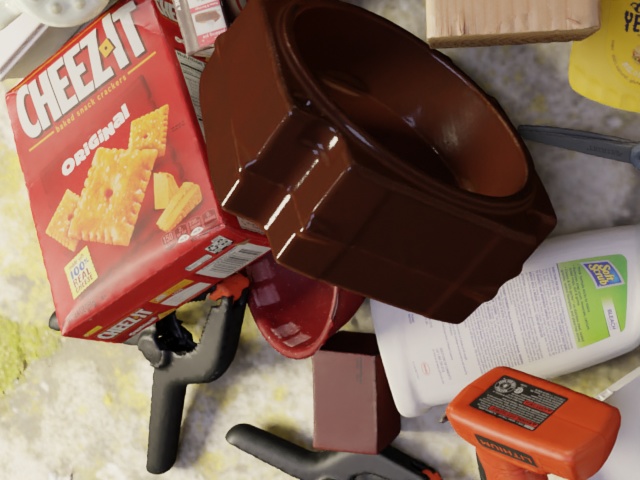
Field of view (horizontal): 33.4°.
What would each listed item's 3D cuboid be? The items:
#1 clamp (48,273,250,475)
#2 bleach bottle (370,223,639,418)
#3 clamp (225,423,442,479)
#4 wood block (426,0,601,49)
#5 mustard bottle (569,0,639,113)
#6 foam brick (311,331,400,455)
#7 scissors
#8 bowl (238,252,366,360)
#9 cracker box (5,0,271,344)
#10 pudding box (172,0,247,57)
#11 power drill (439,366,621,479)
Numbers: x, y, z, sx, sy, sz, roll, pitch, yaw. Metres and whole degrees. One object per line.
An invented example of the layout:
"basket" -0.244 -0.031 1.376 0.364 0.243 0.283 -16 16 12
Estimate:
"clamp" -0.119 0.092 0.843 0.210 0.036 0.164 -31 90 39
"bleach bottle" 0.164 0.048 0.711 0.251 0.068 0.102 -13 96 23
"clamp" 0.005 0.185 0.821 0.172 0.039 0.120 -19 97 20
"wood block" 0.100 -0.212 0.576 0.091 0.090 0.206 -1 96 8
"mustard bottle" 0.200 -0.165 0.610 0.096 0.058 0.192 15 134 20
"foam brick" 0.027 0.113 0.789 0.053 0.051 0.078 4 101 23
"scissors" 0.217 -0.035 0.668 0.202 0.016 0.096 0 117 49
"bowl" -0.005 0.001 0.756 0.162 0.055 0.162 22 115 58
"cracker box" -0.137 -0.055 0.780 0.164 0.072 0.214 -31 65 25
"pudding box" -0.066 -0.173 0.740 0.039 0.113 0.090 -14 95 22
"power drill" 0.153 0.179 0.653 0.185 0.057 0.187 16 129 45
